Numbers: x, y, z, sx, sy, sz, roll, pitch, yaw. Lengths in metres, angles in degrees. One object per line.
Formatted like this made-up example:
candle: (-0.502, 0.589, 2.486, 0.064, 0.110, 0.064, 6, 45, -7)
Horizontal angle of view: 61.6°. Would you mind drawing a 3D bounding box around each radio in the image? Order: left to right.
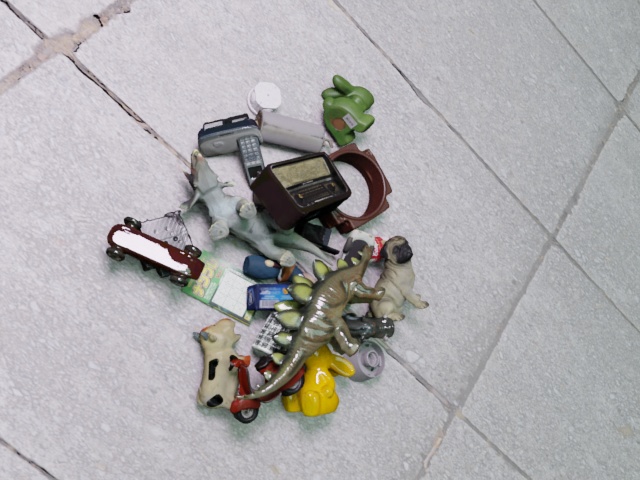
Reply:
radio: (-0.034, -0.113, 1.196, 0.229, 0.073, 0.131, -25, 78, -51)

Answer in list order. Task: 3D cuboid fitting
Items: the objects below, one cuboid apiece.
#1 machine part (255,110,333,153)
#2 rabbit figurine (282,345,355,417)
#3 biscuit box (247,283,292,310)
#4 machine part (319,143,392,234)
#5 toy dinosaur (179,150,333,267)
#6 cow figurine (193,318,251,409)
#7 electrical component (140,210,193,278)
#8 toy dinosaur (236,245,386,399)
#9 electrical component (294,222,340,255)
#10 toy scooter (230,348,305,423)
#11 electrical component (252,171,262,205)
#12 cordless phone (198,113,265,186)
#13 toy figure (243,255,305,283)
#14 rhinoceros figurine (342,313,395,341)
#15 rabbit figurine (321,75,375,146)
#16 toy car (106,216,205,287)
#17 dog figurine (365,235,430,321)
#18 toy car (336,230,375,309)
machine part: (-0.078, -0.269, 1.345, 0.243, 0.079, 0.079, 8, 77, -23)
rabbit figurine: (0.000, 0.311, 1.250, 0.162, 0.122, 0.173, -1, 80, -30)
biscuit box: (-0.072, 0.136, 1.270, 0.202, 0.063, 0.059, 4, 80, -30)
machine part: (0.073, -0.133, 1.386, 0.201, 0.087, 0.201, -31, 93, -26)
toy dinosaur: (-0.159, -0.042, 1.231, 0.404, 0.192, 0.131, 34, 95, -35)
cow figurine: (-0.222, 0.268, 1.176, 0.127, 0.085, 0.195, 17, 74, -28)
electrical component: (-0.342, 0.013, 1.179, 0.115, 0.058, 0.134, -20, 89, -25)
toy dinosaur: (-0.002, 0.172, 1.171, 0.198, 0.105, 0.471, 35, 57, -4)
electrical component: (-0.003, -0.004, 1.332, 0.119, 0.075, 0.047, 20, 74, -17)
toy scooter: (-0.122, 0.290, 1.144, 0.184, 0.075, 0.135, -29, 105, -25)
electrical component: (-0.122, -0.109, 1.289, 0.078, 0.045, 0.102, 10, 117, -13)
cordless phone: (-0.200, -0.194, 1.273, 0.147, 0.089, 0.184, -14, 121, -3)
toy figure: (-0.104, 0.071, 1.275, 0.154, 0.064, 0.057, 13, 86, -26)
rhinoceros figurine: (0.084, 0.208, 1.302, 0.190, 0.112, 0.073, 3, 77, -7)
rabbit figurine: (0.075, -0.355, 1.433, 0.159, 0.121, 0.170, 41, 48, -6)
toy car: (-0.340, 0.028, 1.115, 0.202, 0.053, 0.089, 25, 62, -15)
dog figurine: (0.169, 0.099, 1.355, 0.172, 0.121, 0.190, -26, 100, -12)
toy car: (0.076, 0.074, 1.335, 0.073, 0.056, 0.201, 20, 98, -2)
